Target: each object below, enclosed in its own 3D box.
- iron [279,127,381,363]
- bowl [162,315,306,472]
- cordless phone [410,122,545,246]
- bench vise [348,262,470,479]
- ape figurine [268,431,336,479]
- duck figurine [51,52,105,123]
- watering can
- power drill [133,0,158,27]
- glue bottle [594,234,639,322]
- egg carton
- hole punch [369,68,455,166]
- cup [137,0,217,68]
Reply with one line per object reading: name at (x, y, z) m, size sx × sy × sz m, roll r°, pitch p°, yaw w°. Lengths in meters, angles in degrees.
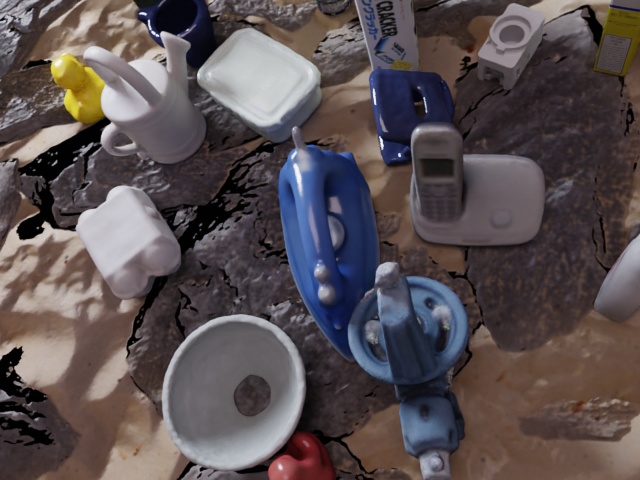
iron at (0.006, 0.002, 0.652) m, size 0.118 × 0.142 × 0.258 m, roll -14°, pitch 67°, yaw 9°
bowl at (-0.087, 0.173, 0.649) m, size 0.167 × 0.075 × 0.167 m, roll -5°, pitch 69°, yaw 13°
cordless phone at (0.166, -0.064, 0.612) m, size 0.147 × 0.185 × 0.094 m, roll -1°, pitch 70°, yaw 14°
bench vise at (0.099, 0.112, 0.544) m, size 0.121 × 0.220 × 0.207 m, roll -29°, pitch 65°, yaw 2°
ape figurine at (-0.025, 0.243, 0.597) m, size 0.076 × 0.092 × 0.078 m, roll 36°, pitch 82°, yaw 23°
duck figurine at (-0.369, -0.236, 0.868) m, size 0.077 × 0.086 × 0.104 m, roll -22°, pitch 66°, yaw 6°
watering can at (-0.233, -0.195, 0.759) m, size 0.100 × 0.194 × 0.173 m, roll 7°, pitch 72°, yaw 17°
power drill at (-0.256, -0.411, 0.838) m, size 0.229 × 0.209 × 0.075 m, roll -6°, pitch 68°, yaw 12°
glue bottle at (0.308, 0.025, 0.550) m, size 0.037 × 0.173 × 0.078 m, roll 25°, pitch 78°, yaw 22°
egg carton at (-0.251, 0.001, 0.758) m, size 0.107 × 0.069 × 0.150 m, roll -40°, pitch 66°, yaw -2°
hole punch at (0.116, -0.162, 0.714) m, size 0.101 × 0.091 × 0.108 m, roll -11°, pitch 68°, yaw 10°
cup at (-0.204, -0.302, 0.846) m, size 0.117 × 0.095 × 0.092 m, roll 15°, pitch 74°, yaw 19°
